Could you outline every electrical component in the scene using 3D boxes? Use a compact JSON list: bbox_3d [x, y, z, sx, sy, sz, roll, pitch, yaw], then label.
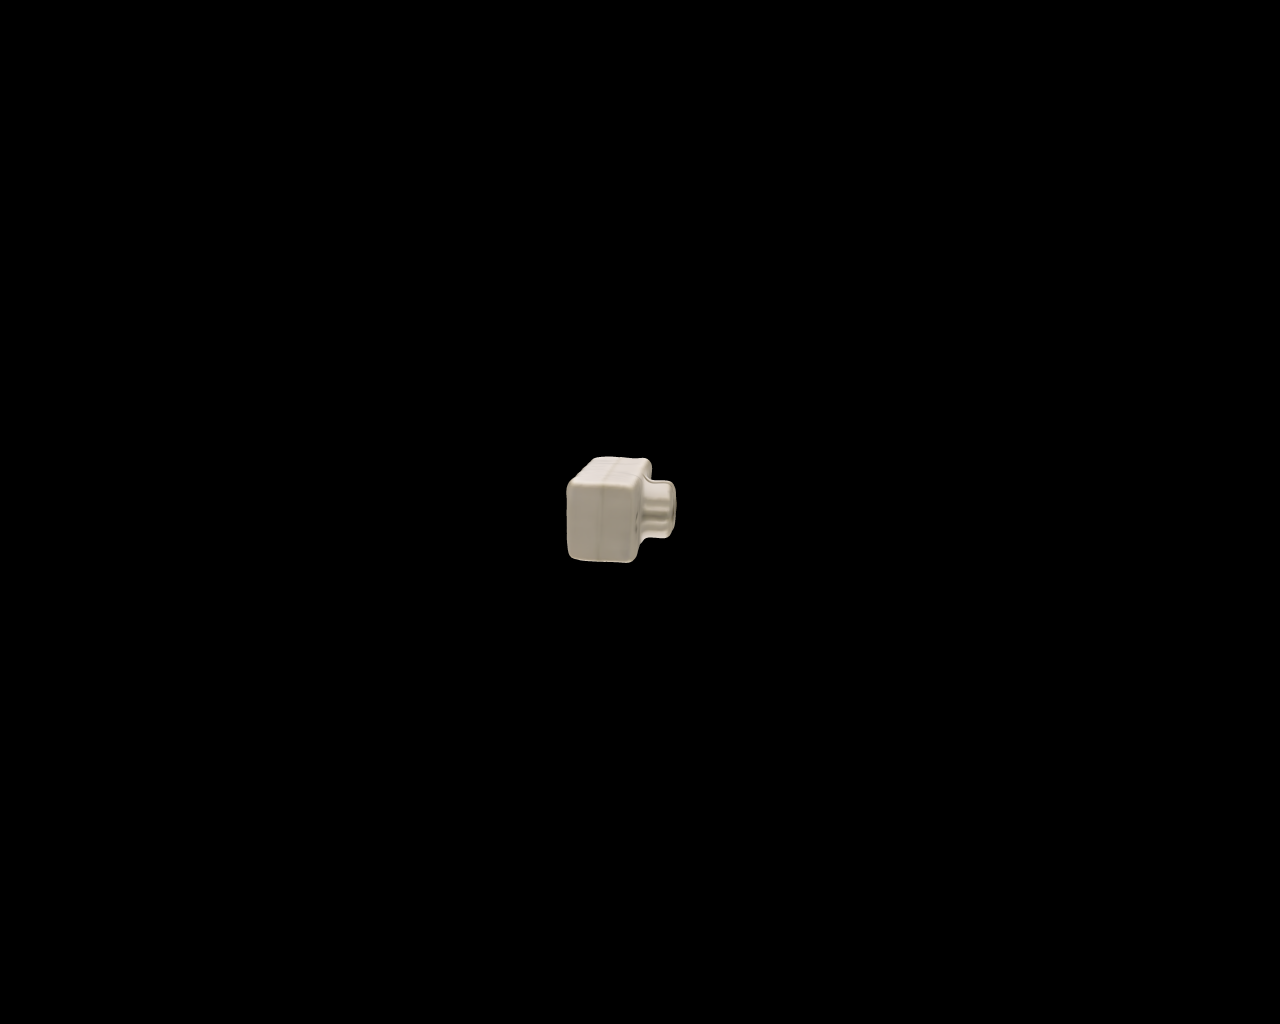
[{"bbox_3d":[0.001,-0.003,0.650,0.076,0.047,0.083,2,14,7],"label":"electrical component"}]
